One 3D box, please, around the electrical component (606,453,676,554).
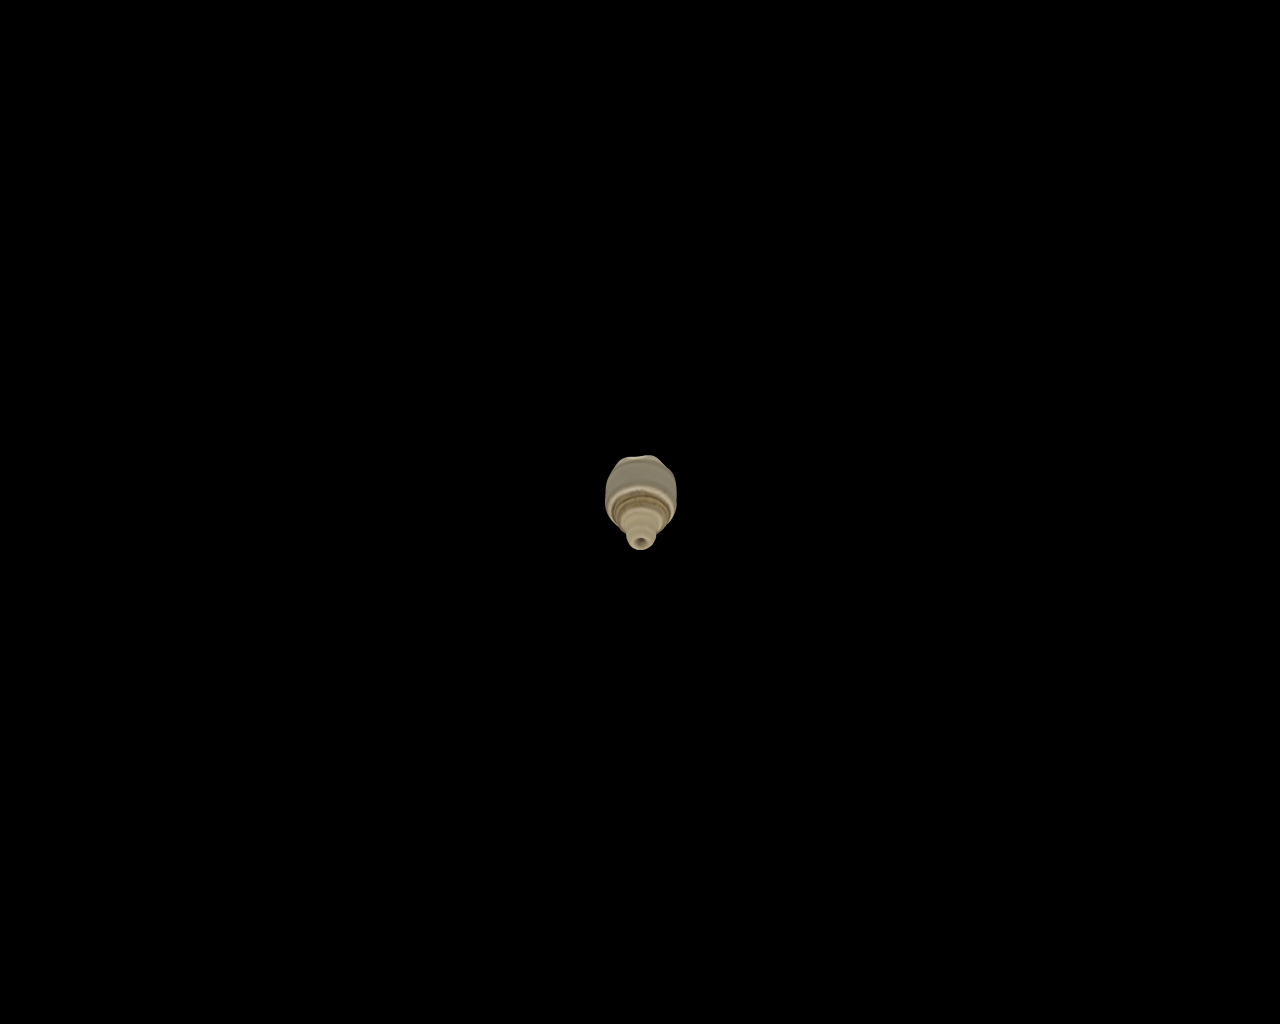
[{"bbox_3d":[0.001,-0.003,0.650,0.043,0.043,0.062,0,44,0],"label":"electrical component"}]
